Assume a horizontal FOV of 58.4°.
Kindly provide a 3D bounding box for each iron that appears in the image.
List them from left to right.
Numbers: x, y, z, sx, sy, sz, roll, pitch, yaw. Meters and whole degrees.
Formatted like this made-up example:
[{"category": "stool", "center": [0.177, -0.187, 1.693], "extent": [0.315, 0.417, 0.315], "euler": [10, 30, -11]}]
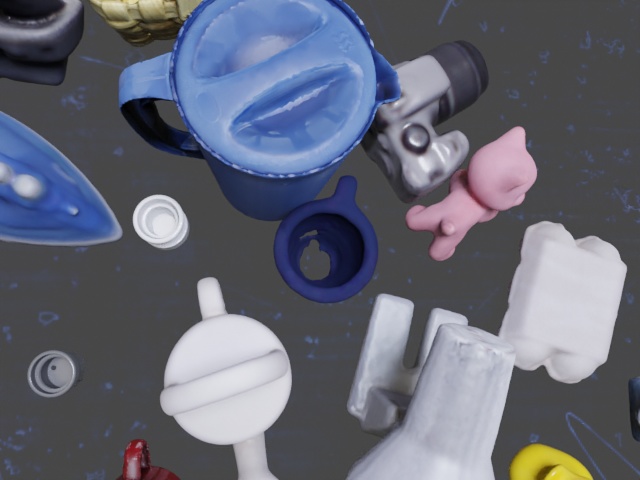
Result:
[{"category": "iron", "center": [-0.300, -0.069, 0.486], "extent": [0.258, 0.141, 0.119], "euler": [24, 80, -3]}]

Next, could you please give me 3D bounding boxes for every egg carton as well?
[{"category": "egg carton", "center": [0.237, 0.062, 0.569], "extent": [0.107, 0.069, 0.150], "euler": [18, 80, -4]}]

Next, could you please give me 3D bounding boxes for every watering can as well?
[{"category": "watering can", "center": [-0.069, 0.117, 0.460], "extent": [0.101, 0.194, 0.173], "euler": [-37, 87, -10]}]

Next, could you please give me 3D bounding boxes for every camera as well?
[{"category": "camera", "center": [0.108, -0.131, 0.566], "extent": [0.137, 0.100, 0.143], "euler": [-31, 86, -10]}]

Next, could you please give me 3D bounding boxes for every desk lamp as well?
[{"category": "desk lamp", "center": [0.083, 0.145, 0.465], "extent": [0.118, 0.213, 0.203], "euler": [15, 80, -4]}]

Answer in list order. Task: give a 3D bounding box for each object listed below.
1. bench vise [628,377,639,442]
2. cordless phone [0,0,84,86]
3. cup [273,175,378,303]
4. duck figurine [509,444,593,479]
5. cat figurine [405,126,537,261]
[{"category": "bench vise", "center": [0.399, 0.169, 0.497], "extent": [0.207, 0.219, 0.121], "euler": [-17, 84, -9]}, {"category": "cordless phone", "center": [-0.295, -0.213, 0.486], "extent": [0.147, 0.185, 0.094], "euler": [1, 81, -7]}, {"category": "cup", "center": [0.005, 0.002, 0.537], "extent": [0.091, 0.095, 0.118], "euler": [18, 80, -4]}, {"category": "duck figurine", "center": [0.235, 0.245, 0.534], "extent": [0.077, 0.086, 0.104], "euler": [-40, 88, -11]}, {"category": "cat figurine", "center": [0.154, -0.044, 0.550], "extent": [0.128, 0.117, 0.067], "euler": [-42, 88, -11]}]
